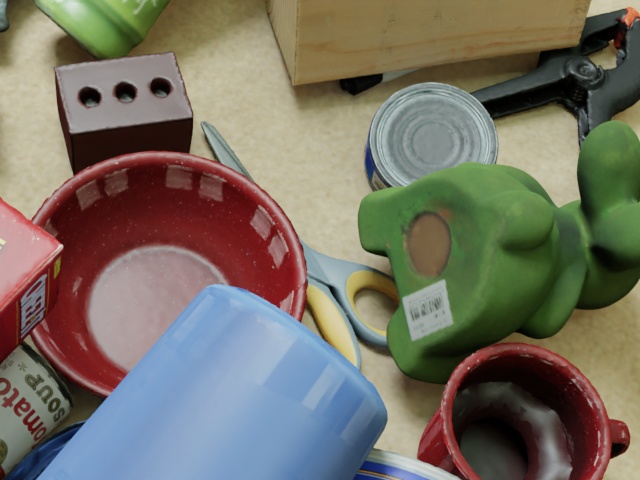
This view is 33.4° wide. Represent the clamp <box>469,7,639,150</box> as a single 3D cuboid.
[{"bbox_3d":[0.187,-0.099,0.749,0.171,0.039,0.120,-40,75,-23],"label":"clamp"}]

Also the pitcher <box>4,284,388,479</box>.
[{"bbox_3d":[-0.086,0.139,0.483,0.149,0.145,0.242,37,77,2],"label":"pitcher"}]

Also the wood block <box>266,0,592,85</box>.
[{"bbox_3d":[0.073,-0.179,0.724,0.206,0.090,0.091,-9,51,-11],"label":"wood block"}]

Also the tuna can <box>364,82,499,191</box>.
[{"bbox_3d":[0.072,-0.058,0.695,0.086,0.034,0.086,0,73,-1],"label":"tuna can"}]

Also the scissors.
[{"bbox_3d":[-0.004,0.001,0.670,0.096,0.016,0.202,-10,64,-18],"label":"scissors"}]

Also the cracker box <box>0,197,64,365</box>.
[{"bbox_3d":[-0.242,0.042,0.457,0.164,0.072,0.213,36,59,5],"label":"cracker box"}]

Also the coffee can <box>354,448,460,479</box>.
[{"bbox_3d":[0.021,0.187,0.521,0.103,0.103,0.140,22,60,1],"label":"coffee can"}]

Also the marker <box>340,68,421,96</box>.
[{"bbox_3d":[0.067,-0.129,0.753,0.121,0.020,0.020,-24,68,-22],"label":"marker"}]

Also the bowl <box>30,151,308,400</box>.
[{"bbox_3d":[-0.090,0.030,0.614,0.162,0.055,0.162,4,61,-8],"label":"bowl"}]

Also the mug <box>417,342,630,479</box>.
[{"bbox_3d":[0.113,0.114,0.591,0.117,0.082,0.093,-2,62,-12],"label":"mug"}]

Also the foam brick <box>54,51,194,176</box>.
[{"bbox_3d":[-0.123,-0.079,0.670,0.078,0.051,0.053,-11,65,-17],"label":"foam brick"}]

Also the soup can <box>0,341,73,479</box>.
[{"bbox_3d":[-0.187,0.100,0.549,0.068,0.069,0.102,39,62,11],"label":"soup can"}]
